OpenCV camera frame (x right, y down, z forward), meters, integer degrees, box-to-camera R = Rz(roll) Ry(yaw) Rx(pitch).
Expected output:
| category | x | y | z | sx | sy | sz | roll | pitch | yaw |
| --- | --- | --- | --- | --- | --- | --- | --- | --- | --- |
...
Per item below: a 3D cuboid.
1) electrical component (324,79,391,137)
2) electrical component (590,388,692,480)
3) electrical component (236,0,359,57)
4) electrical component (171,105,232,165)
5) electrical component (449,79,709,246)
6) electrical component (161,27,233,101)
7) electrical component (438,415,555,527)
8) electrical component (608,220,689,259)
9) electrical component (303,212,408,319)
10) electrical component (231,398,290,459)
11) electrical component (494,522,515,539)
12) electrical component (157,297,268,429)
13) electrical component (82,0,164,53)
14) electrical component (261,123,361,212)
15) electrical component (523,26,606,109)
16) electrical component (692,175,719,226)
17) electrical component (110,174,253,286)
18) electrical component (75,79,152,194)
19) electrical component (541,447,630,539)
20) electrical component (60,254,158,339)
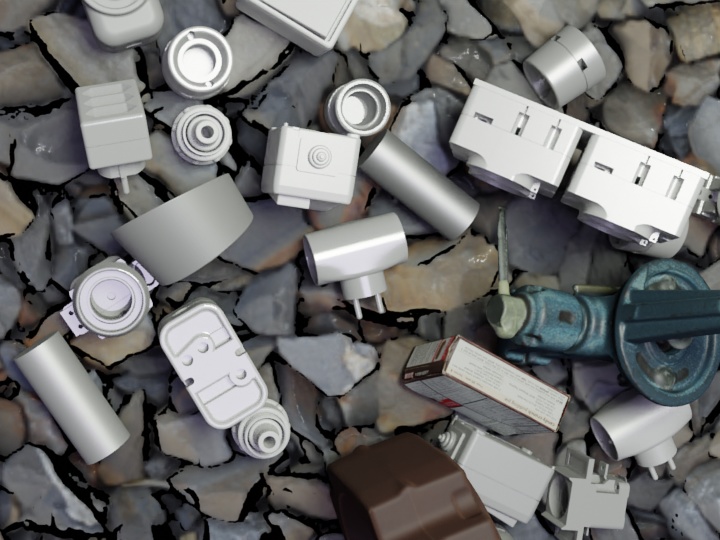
| category | x | y | z | sx | sy | sz | roll | pitch | yaw |
| --- | --- | --- | --- | --- | --- | --- | --- | --- | --- |
| electrical component | -0.003 | -0.129 | 0.864 | 0.045 | 0.055 | 0.045 | -1 | 95 | -13 |
| electrical component | 0.255 | 0.147 | 0.951 | 0.077 | 0.044 | 0.079 | -27 | 100 | -9 |
| electrical component | -0.052 | -0.219 | 0.843 | 0.096 | 0.061 | 0.061 | 29 | 88 | -13 |
| electrical component | -0.121 | -0.106 | 0.836 | 0.048 | 0.062 | 0.048 | -1 | 95 | -13 |
| electrical component | 0.166 | -0.079 | 0.852 | 0.186 | 0.105 | 0.060 | 24 | 92 | 7 |
| electrical component | -0.126 | -0.162 | 0.838 | 0.055 | 0.047 | 0.055 | -1 | 95 | -13 |
| electrical component | 0.103 | 0.169 | 0.910 | 0.096 | 0.062 | 0.061 | 27 | 88 | -13 |
| electrical component | 0.250 | -0.039 | 0.930 | 0.047 | 0.055 | 0.055 | 16 | 91 | -17 |
| electrical component | 0.000 | 0.000 | 0.881 | 0.077 | 0.044 | 0.079 | -15 | 98 | -11 |
| electrical component | -0.077 | 0.131 | 0.866 | 0.048 | 0.062 | 0.048 | -1 | 95 | -13 |
| electrical component | 0.114 | 0.250 | 0.926 | 0.055 | 0.047 | 0.055 | -1 | 95 | -13 |
| electrical component | -0.118 | 0.072 | 0.853 | 0.054 | 0.059 | 0.095 | -31 | 100 | -9 |
| electrical component | -0.186 | -0.217 | 0.814 | 0.054 | 0.059 | 0.095 | -19 | 99 | -11 |
| electrical component | -0.039 | -0.078 | 0.839 | 0.062 | 0.096 | 0.061 | 8 | 93 | -13 |
| electrical component | 0.170 | -0.168 | 0.902 | 0.047 | 0.055 | 0.055 | -36 | 101 | -4 |
| electrical component | 0.327 | -0.059 | 0.945 | 0.066 | 0.055 | 0.048 | 19 | 90 | -14 |
| electrical component | -0.134 | -0.035 | 0.821 | 0.099 | 0.099 | 0.064 | -38 | 107 | -7 |
| electrical component | -0.186 | -0.096 | 0.825 | 0.047 | 0.065 | 0.076 | -11 | 126 | -12 |
| electrical component | 0.200 | 0.201 | 0.945 | 0.064 | 0.042 | 0.081 | 8 | 93 | -15 |
| electrical component | -0.193 | 0.021 | 0.833 | 0.078 | 0.057 | 0.058 | -34 | 101 | -8 |
